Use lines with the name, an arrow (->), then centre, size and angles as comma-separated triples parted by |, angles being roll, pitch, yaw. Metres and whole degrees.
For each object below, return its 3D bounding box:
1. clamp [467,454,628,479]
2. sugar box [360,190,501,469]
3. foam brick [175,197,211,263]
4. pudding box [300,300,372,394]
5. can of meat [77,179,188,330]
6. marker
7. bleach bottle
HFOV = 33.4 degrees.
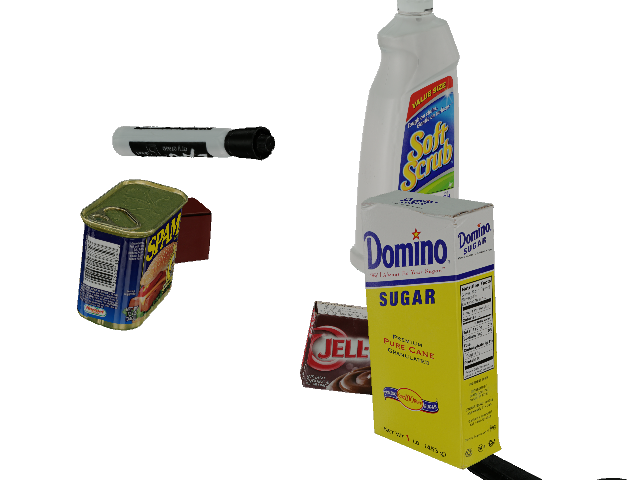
clamp -> 0.197, 0.237, 0.860 | 0.210, 0.036, 0.164 | 1, 35, 24
sugar box -> 0.075, 0.058, 0.734 | 0.048, 0.176, 0.094 | -18, 18, -37
foam brick -> -0.154, -0.009, 1.070 | 0.078, 0.051, 0.053 | -6, 21, -23
pudding box -> 0.041, 0.117, 1.146 | 0.113, 0.090, 0.039 | 7, 24, -8
can of meat -> -0.146, 0.010, 0.821 | 0.057, 0.084, 0.102 | 15, 23, 8
marker -> -0.076, -0.058, 0.634 | 0.121, 0.020, 0.020 | 5, 3, 37
bleach bottle -> 0.077, -0.097, 0.957 | 0.102, 0.251, 0.068 | -14, 24, -29
